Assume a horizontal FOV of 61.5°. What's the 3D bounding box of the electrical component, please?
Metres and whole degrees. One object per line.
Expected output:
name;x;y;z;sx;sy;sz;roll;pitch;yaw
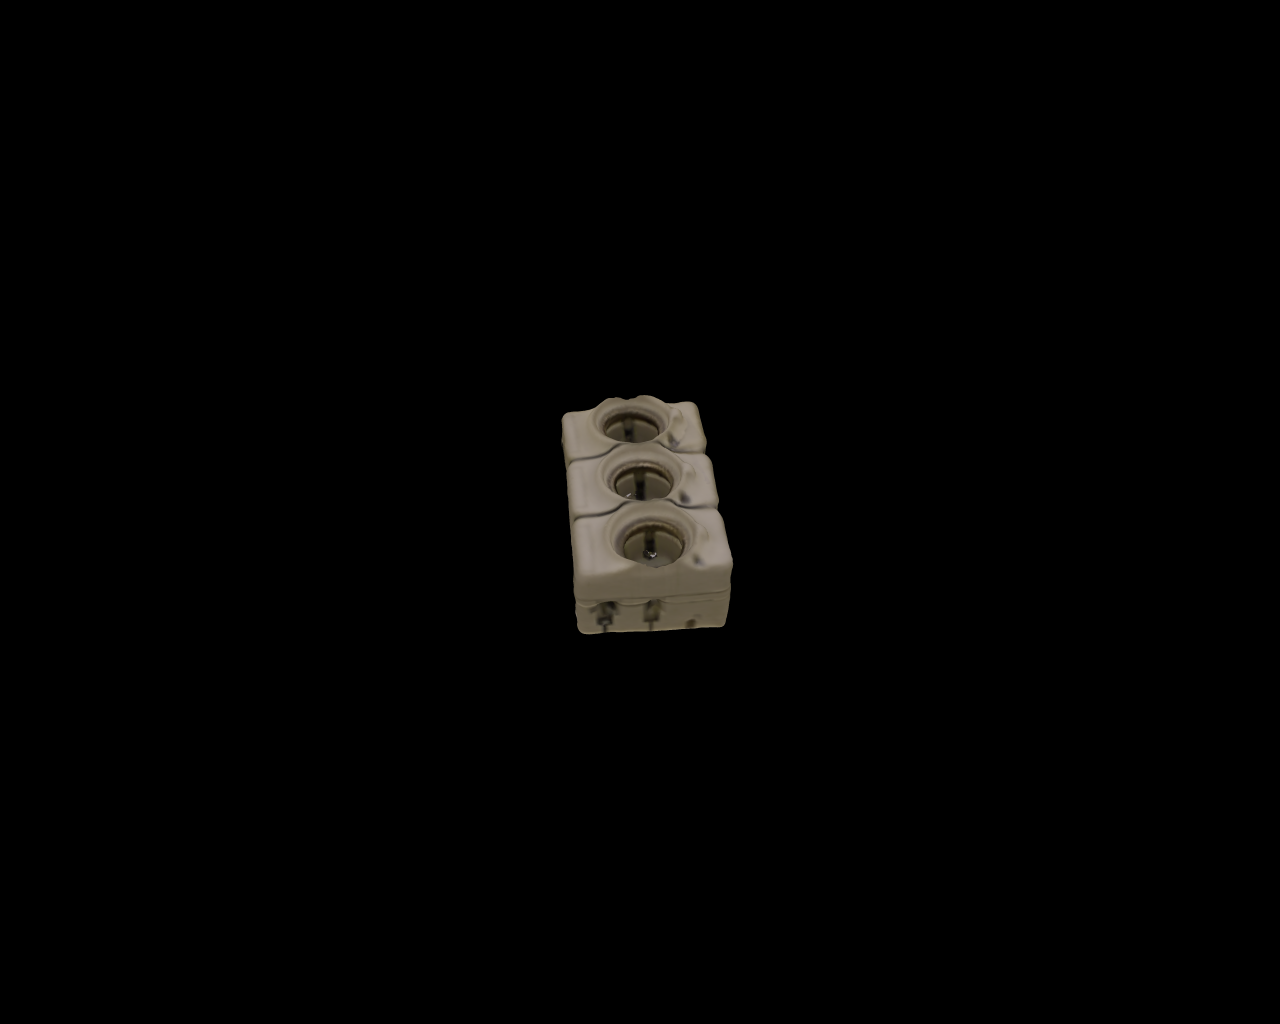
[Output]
electrical component;0.001;-0.003;0.650;0.089;0.061;0.150;-4;44;-4
